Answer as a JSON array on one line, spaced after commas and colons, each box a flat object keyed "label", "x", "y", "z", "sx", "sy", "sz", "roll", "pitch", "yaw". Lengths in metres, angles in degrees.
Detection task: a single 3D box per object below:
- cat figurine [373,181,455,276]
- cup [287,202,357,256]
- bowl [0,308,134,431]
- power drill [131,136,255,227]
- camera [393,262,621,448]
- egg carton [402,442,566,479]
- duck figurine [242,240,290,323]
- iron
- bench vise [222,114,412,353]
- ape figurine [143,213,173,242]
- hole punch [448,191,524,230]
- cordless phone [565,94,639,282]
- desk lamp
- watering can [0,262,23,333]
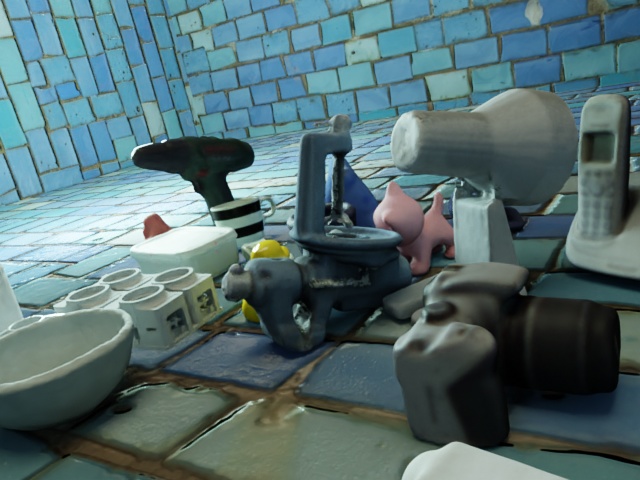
[{"label": "cat figurine", "x": 0.118, "y": -0.021, "z": 0.729, "sx": 0.128, "sy": 0.118, "sz": 0.067, "roll": -23, "pitch": 20, "yaw": -32}, {"label": "cup", "x": 0.007, "y": 0.003, "z": 0.770, "sx": 0.092, "sy": 0.095, "sz": 0.117, "roll": -14, "pitch": 16, "yaw": -7}, {"label": "bowl", "x": -0.257, "y": 0.133, "z": 0.558, "sx": 0.167, "sy": 0.075, "sz": 0.167, "roll": -11, "pitch": 16, "yaw": 4}, {"label": "power drill", "x": -0.206, "y": -0.088, "z": 1.025, "sx": 0.075, "sy": 0.208, "sz": 0.230, "roll": 5, "pitch": 23, "yaw": 45}, {"label": "camera", "x": 0.141, "y": 0.074, "z": 0.424, "sx": 0.136, "sy": 0.101, "sz": 0.143, "roll": -1, "pitch": 20, "yaw": 34}, {"label": "egg carton", "x": 0.084, "y": 0.154, "z": 0.253, "sx": 0.149, "sy": 0.069, "sz": 0.107, "roll": 4, "pitch": 23, "yaw": 43}, {"label": "duck figurine", "x": -0.061, "y": 0.044, "z": 0.696, "sx": 0.077, "sy": 0.086, "sz": 0.105, "roll": -4, "pitch": 18, "yaw": 25}, {"label": "iron", "x": 0.038, "y": -0.073, "z": 0.920, "sx": 0.118, "sy": 0.141, "sz": 0.258, "roll": -12, "pitch": 16, "yaw": 1}, {"label": "bench vise", "x": 0.000, "y": -0.007, "z": 0.586, "sx": 0.121, "sy": 0.220, "sz": 0.208, "roll": 3, "pitch": 22, "yaw": 42}, {"label": "ape figurine", "x": -0.284, "y": -0.004, "z": 1.009, "sx": 0.075, "sy": 0.092, "sz": 0.078, "roll": 1, "pitch": 21, "yaw": 38}, {"label": "hole punch", "x": 0.234, "y": -0.060, "z": 0.825, "sx": 0.101, "sy": 0.091, "sz": 0.109, "roll": -9, "pitch": 17, "yaw": 11}, {"label": "cordless phone", "x": 0.319, "y": -0.053, "z": 0.569, "sx": 0.094, "sy": 0.185, "sz": 0.147, "roll": -22, "pitch": 19, "yaw": -30}, {"label": "desk lamp", "x": 0.158, "y": -0.037, "z": 0.585, "sx": 0.204, "sy": 0.214, "sz": 0.117, "roll": -19, "pitch": 18, "yaw": -22}, {"label": "watering can", "x": -0.458, "y": 0.060, "z": 0.736, "sx": 0.101, "sy": 0.194, "sz": 0.172, "roll": -26, "pitch": 21, "yaw": -38}]
